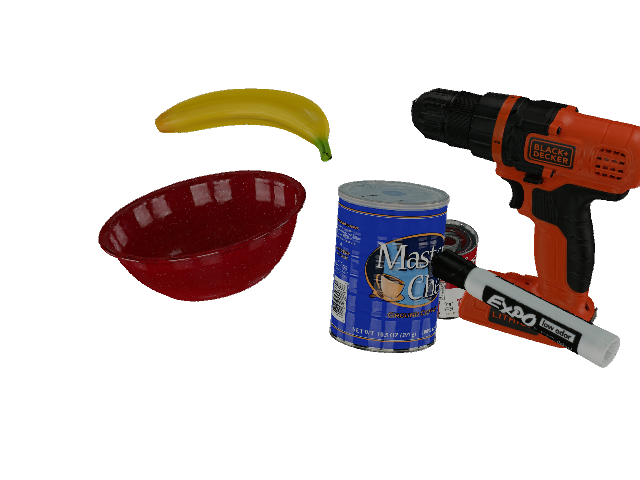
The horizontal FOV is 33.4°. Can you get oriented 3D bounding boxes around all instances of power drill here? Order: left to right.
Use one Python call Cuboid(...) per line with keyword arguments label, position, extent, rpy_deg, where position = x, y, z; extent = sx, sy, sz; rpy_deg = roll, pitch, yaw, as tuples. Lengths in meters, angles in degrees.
Cuboid(label="power drill", position=(0.151, -0.019, 0.819), extent=(0.185, 0.188, 0.057), rpy_deg=(17, 34, 26))

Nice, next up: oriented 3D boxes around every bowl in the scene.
Cuboid(label="bowl", position=(-0.085, 0.001, 0.824), extent=(0.162, 0.055, 0.162), rpy_deg=(-10, 24, 4))

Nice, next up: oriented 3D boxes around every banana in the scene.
Cuboid(label="banana", position=(-0.071, -0.126, 1.080), extent=(0.198, 0.037, 0.069), rpy_deg=(10, 46, 22))

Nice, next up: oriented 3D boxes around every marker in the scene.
Cuboid(label="marker", position=(0.111, 0.035, 0.601), extent=(0.121, 0.020, 0.020), rpy_deg=(30, 18, 35))

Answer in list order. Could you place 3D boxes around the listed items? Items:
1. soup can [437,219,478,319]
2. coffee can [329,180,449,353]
Cuboid(label="soup can", position=(0.150, 0.036, 1.273), extent=(0.068, 0.102, 0.068), rpy_deg=(0, 38, 0))
Cuboid(label="coffee can", position=(0.063, 0.022, 0.997), extent=(0.103, 0.140, 0.103), rpy_deg=(3, 14, -1))
